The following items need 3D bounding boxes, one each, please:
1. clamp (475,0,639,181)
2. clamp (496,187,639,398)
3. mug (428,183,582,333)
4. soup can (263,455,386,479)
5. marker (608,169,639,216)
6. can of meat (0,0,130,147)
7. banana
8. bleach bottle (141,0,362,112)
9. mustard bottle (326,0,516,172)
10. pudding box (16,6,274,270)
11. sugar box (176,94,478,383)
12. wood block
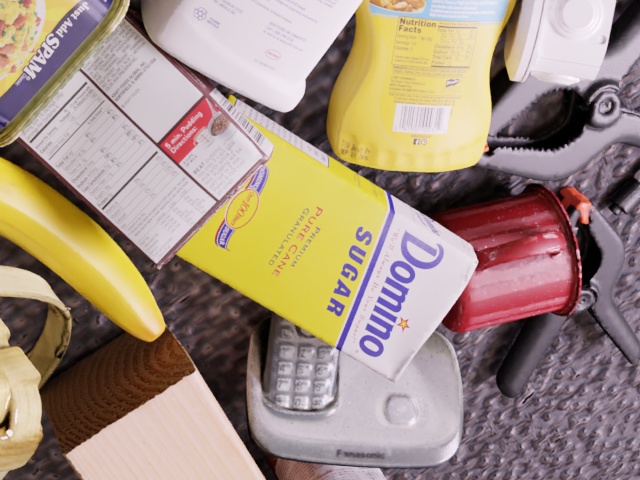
[{"bbox_3d":[0.187,-0.087,0.709,0.210,0.036,0.164,-26,119,-6],"label":"clamp"},{"bbox_3d":[0.197,0.040,0.800,0.120,0.039,0.171,-9,124,-22],"label":"clamp"},{"bbox_3d":[0.119,0.013,0.703,0.081,0.117,0.093,-12,86,-12],"label":"mug"},{"bbox_3d":[0.008,0.172,0.754,0.068,0.102,0.068,-13,125,-19],"label":"soup can"},{"bbox_3d":[0.256,-0.063,0.774,0.121,0.020,0.020,-46,128,7],"label":"marker"},{"bbox_3d":[-0.160,-0.111,0.521,0.102,0.057,0.083,-46,126,7],"label":"can of meat"},{"bbox_3d":[-0.159,-0.003,0.585,0.037,0.069,0.197,-27,142,23],"label":"banana"},{"bbox_3d":[0.018,-0.182,0.513,0.102,0.068,0.251,24,123,-31],"label":"bleach bottle"},{"bbox_3d":[0.063,-0.135,0.609,0.096,0.058,0.192,2,120,-11],"label":"mustard bottle"},{"bbox_3d":[-0.095,-0.055,0.570,0.113,0.039,0.090,44,100,-8],"label":"pudding box"},{"bbox_3d":[-0.004,0.001,0.629,0.176,0.048,0.093,31,105,-7],"label":"sugar box"},{"bbox_3d":[-0.083,0.164,0.687,0.090,0.090,0.206,-33,119,-11],"label":"wood block"}]
